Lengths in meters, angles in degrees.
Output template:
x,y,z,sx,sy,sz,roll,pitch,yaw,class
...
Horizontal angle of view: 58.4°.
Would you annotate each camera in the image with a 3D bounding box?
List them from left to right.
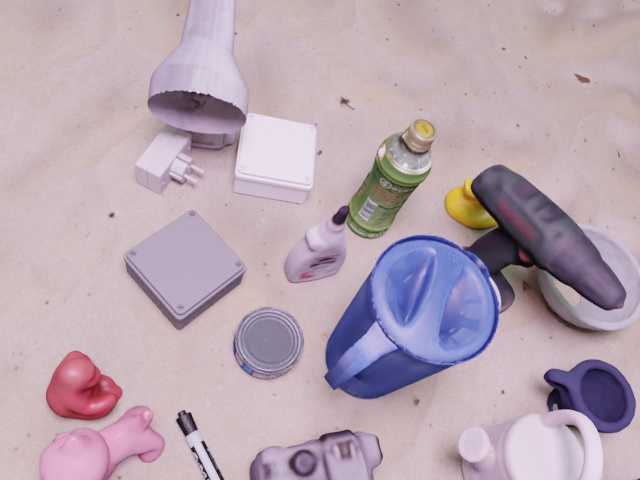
x,y,z,sx,sy,sz,roll,pitch,yaw,class
0.008,0.284,0.616,0.143,0.100,0.136,-6,65,-18,camera

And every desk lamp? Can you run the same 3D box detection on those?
x,y,z,sx,sy,sz,roll,pitch,yaw,class
-0.154,-0.210,0.756,0.118,0.213,0.203,7,62,-12,desk lamp

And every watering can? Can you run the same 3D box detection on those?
x,y,z,sx,sy,sz,roll,pitch,yaw,class
0.239,0.250,0.644,0.173,0.194,0.101,-6,65,-18,watering can

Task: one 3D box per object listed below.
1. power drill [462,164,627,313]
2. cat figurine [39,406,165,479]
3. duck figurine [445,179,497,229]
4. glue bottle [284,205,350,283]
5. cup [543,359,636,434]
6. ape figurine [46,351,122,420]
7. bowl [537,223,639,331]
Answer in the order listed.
x,y,z,sx,sy,sz,roll,pitch,yaw,class
0.265,0.023,0.758,0.076,0.208,0.229,-26,73,-25,power drill
-0.223,0.212,0.578,0.128,0.117,0.067,-28,74,-26,cat figurine
0.254,-0.067,0.872,0.105,0.086,0.077,9,62,-11,duck figurine
0.007,0.003,0.716,0.078,0.173,0.037,-14,68,-21,glue bottle
0.331,0.207,0.749,0.118,0.095,0.092,24,60,-3,cup
-0.256,0.153,0.613,0.076,0.092,0.077,-13,68,-21,ape figurine
0.387,0.064,0.849,0.168,0.074,0.167,7,62,-12,bowl
